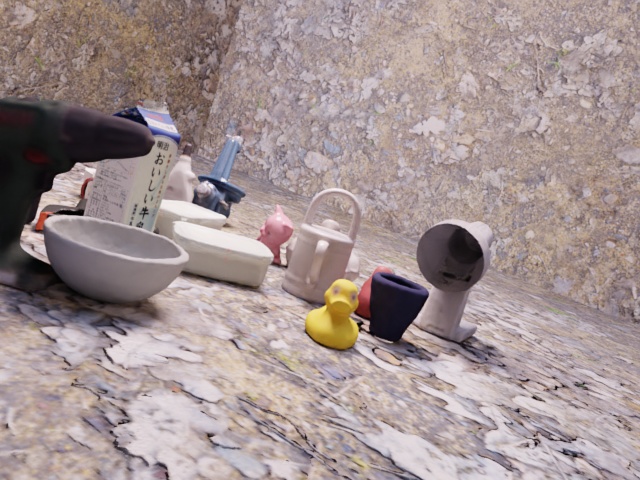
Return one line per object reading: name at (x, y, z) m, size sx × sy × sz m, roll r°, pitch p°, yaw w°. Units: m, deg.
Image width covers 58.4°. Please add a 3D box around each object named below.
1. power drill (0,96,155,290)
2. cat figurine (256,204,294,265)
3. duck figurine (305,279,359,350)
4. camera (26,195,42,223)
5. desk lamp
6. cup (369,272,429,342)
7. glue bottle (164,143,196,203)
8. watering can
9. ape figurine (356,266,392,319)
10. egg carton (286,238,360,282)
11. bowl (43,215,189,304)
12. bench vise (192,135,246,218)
power drill at (-0.316, -0.058, 0.632) m, size 0.229 × 0.208 × 0.075 m, roll 18°, pitch 8°, yaw -4°
cat figurine at (-0.094, -0.016, 1.176) m, size 0.067 × 0.118 × 0.127 m, roll 16°, pitch 8°, yaw -14°
duck figurine at (0.026, 0.096, 0.801) m, size 0.077 × 0.086 × 0.104 m, roll 18°, pitch 8°, yaw -1°
camera at (-0.498, -0.090, 0.826) m, size 0.143 × 0.101 × 0.137 m, roll 20°, pitch 8°, yaw 10°
desk lamp at (0.241, 0.066, 1.027) m, size 0.117 × 0.213 × 0.204 m, roll 22°, pitch 9°, yaw 26°
cup at (0.113, 0.106, 0.900) m, size 0.091 × 0.095 × 0.118 m, roll 18°, pitch 8°, yaw 1°
glue bottle at (-0.305, -0.125, 1.241) m, size 0.078 × 0.173 × 0.037 m, roll 18°, pitch 8°, yaw 1°
watering can at (0.007, 0.003, 1.000) m, size 0.101 × 0.194 × 0.172 m, roll 15°, pitch 8°, yaw -20°
ape figurine at (0.101, 0.090, 0.989) m, size 0.076 × 0.092 × 0.077 m, roll 13°, pitch 10°, yaw -34°
egg carton at (0.006, 0.043, 1.175) m, size 0.150 × 0.069 × 0.107 m, roll 22°, pitch 9°, yaw 26°
bowl at (-0.245, 0.030, 0.676) m, size 0.167 × 0.075 × 0.167 m, roll 18°, pitch 8°, yaw -2°
bench vise at (-0.225, -0.138, 1.343) m, size 0.122 × 0.220 × 0.207 m, roll 16°, pitch 8°, yaw -13°
